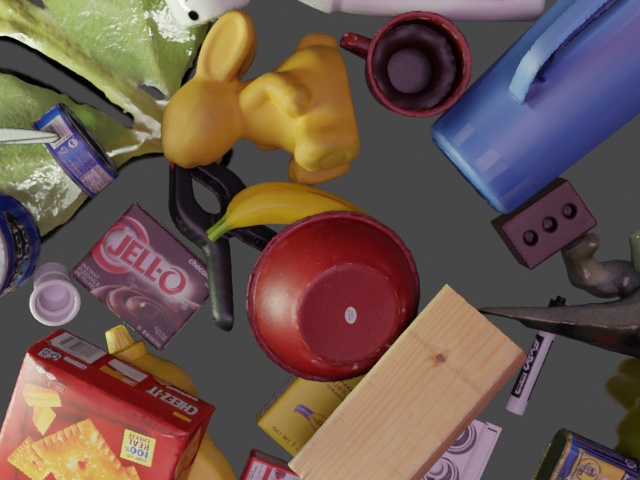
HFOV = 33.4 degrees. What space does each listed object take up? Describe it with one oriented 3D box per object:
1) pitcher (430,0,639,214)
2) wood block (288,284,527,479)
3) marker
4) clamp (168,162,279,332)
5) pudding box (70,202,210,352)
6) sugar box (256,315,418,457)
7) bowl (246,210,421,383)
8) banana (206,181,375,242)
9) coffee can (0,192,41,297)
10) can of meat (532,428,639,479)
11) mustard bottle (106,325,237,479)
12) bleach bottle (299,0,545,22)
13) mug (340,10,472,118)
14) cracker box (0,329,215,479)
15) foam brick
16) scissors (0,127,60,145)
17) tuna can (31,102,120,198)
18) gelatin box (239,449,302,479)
[{"bbox_3d":[0.216,-0.141,0.944,0.243,0.145,0.149,-42,113,7],"label":"pitcher"},{"bbox_3d":[0.080,0.150,0.936,0.091,0.090,0.206,42,90,16],"label":"wood block"},{"bbox_3d":[0.210,0.111,1.030,0.020,0.020,0.121,22,93,-5],"label":"marker"},{"bbox_3d":[-0.091,-0.003,0.977,0.171,0.039,0.120,48,53,0],"label":"clamp"},{"bbox_3d":[-0.160,0.033,0.995,0.113,0.039,0.090,42,90,-6],"label":"pudding box"},{"bbox_3d":[0.032,0.134,1.010,0.093,0.048,0.176,41,93,-6],"label":"sugar box"},{"bbox_3d":[0.019,0.058,0.939,0.162,0.055,0.162,-3,104,-12],"label":"bowl"},{"bbox_3d":[-0.003,-0.014,0.975,0.197,0.037,0.070,14,123,-22],"label":"banana"},{"bbox_3d":[-0.309,0.010,0.934,0.102,0.140,0.103,0,95,-3],"label":"coffee can"},{"bbox_3d":[0.252,0.242,1.025,0.084,0.057,0.102,24,92,-2],"label":"can of meat"},{"bbox_3d":[-0.154,0.170,0.995,0.096,0.058,0.191,-21,95,19],"label":"mustard bottle"},{"bbox_3d":[0.078,-0.254,0.972,0.251,0.068,0.102,3,94,-1],"label":"bleach bottle"},{"bbox_3d":[0.073,-0.160,0.968,0.117,0.081,0.093,18,93,-5],"label":"mug"},{"bbox_3d":[-0.207,0.211,0.950,0.164,0.072,0.214,25,108,10],"label":"cracker box"},{"bbox_3d":[0.210,-0.016,1.003,0.078,0.051,0.053,-35,96,0],"label":"foam brick"},{"bbox_3d":[-0.319,-0.076,0.952,0.202,0.016,0.096,19,108,21],"label":"scissors"},{"bbox_3d":[-0.219,-0.081,0.959,0.034,0.086,0.086,-38,96,-1],"label":"tuna can"},{"bbox_3d":[-0.038,0.251,1.025,0.089,0.030,0.073,21,95,-4],"label":"gelatin box"}]
